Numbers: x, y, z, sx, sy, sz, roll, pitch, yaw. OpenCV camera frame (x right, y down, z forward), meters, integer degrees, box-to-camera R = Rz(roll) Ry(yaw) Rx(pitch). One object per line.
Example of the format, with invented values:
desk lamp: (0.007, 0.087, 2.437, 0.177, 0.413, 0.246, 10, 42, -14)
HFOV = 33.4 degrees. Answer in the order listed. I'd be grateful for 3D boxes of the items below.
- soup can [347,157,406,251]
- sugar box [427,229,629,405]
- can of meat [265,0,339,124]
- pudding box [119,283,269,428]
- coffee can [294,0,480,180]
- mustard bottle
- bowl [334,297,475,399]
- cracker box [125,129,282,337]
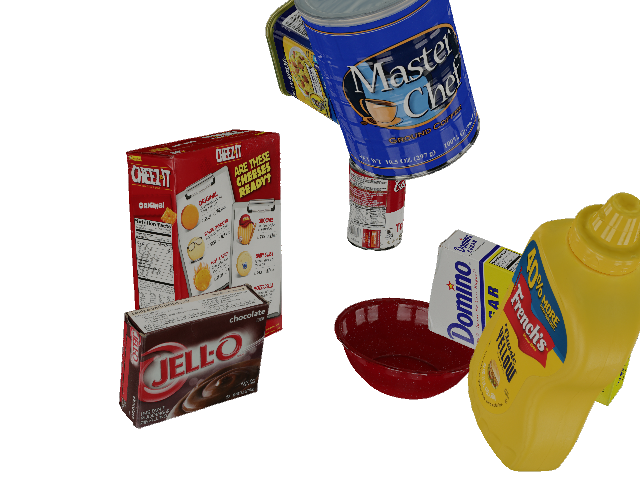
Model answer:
soup can: (0.065, -0.047, 1.254, 0.068, 0.102, 0.068, 1, 28, -1)
sugar box: (0.181, 0.065, 0.923, 0.176, 0.093, 0.048, 20, 33, 25)
can of meat: (0.004, -0.162, 0.974, 0.057, 0.102, 0.084, -40, 55, -20)
pudding box: (-0.099, 0.089, 0.836, 0.113, 0.090, 0.039, -14, 39, -34)
coffee can: (0.050, -0.129, 0.764, 0.103, 0.140, 0.103, -13, 40, 11)
mustard bottle: (0.139, 0.045, 0.608, 0.058, 0.096, 0.192, 2, -42, -12)
bowl: (0.092, 0.121, 1.133, 0.162, 0.055, 0.162, 5, 24, -3)
cracker box: (-0.112, 0.006, 1.063, 0.072, 0.214, 0.163, 8, 17, 33)
